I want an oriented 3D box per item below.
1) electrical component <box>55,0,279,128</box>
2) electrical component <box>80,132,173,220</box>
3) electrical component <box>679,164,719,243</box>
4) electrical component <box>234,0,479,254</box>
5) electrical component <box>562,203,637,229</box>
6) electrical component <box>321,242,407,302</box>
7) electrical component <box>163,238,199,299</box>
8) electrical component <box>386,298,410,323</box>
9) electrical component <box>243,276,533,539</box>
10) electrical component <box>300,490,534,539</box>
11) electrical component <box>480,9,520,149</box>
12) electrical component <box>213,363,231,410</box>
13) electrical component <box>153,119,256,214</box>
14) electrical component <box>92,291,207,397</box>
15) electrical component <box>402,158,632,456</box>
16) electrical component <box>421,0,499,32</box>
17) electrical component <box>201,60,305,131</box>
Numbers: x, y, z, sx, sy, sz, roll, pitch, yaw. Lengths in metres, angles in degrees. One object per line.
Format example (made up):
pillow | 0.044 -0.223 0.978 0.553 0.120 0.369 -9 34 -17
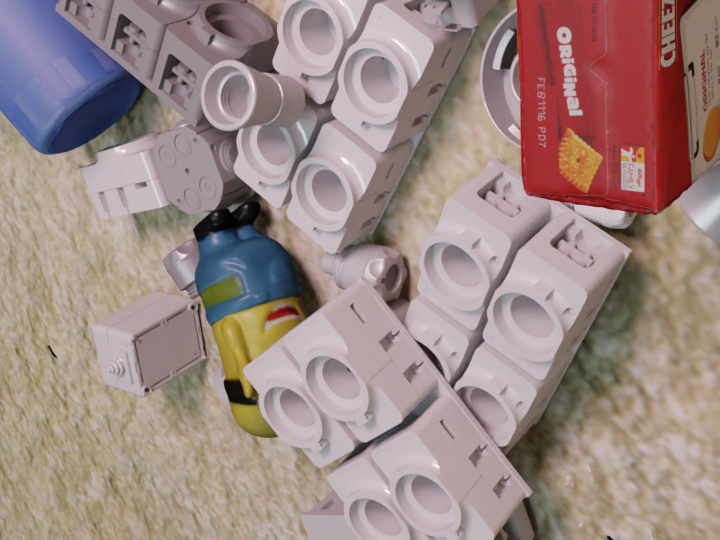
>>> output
electrical component | -0.134 -0.183 0.784 0.150 0.089 0.061 40 131 16
electrical component | -0.186 -0.081 0.904 0.089 0.050 0.055 -7 107 40
electrical component | 0.218 -0.051 0.606 0.044 0.044 0.065 47 128 10
electrical component | -0.012 -0.113 0.743 0.105 0.060 0.186 40 131 16
electrical component | 0.142 -0.048 0.671 0.061 0.035 0.035 20 123 32
electrical component | 0.000 0.000 0.803 0.062 0.043 0.043 14 120 35
electrical component | -0.135 0.006 0.913 0.043 0.043 0.062 -32 91 43
electrical component | 0.019 0.045 0.808 0.040 0.046 0.040 18 122 31
electrical component | 0.013 0.113 0.742 0.186 0.060 0.105 52 134 0
electrical component | 0.054 0.228 0.863 0.186 0.060 0.105 -10 105 41
electrical component | 0.124 -0.115 0.648 0.099 0.064 0.099 9 104 40
electrical component | -0.089 0.089 0.912 0.055 0.055 0.047 50 129 7
electrical component | -0.119 -0.085 0.849 0.080 0.051 0.080 18 122 31
electrical component | -0.194 0.066 0.954 0.061 0.096 0.061 12 119 35
electrical component | 0.089 0.035 0.715 0.105 0.060 0.186 37 140 19
electrical component | 0.057 -0.183 0.647 0.042 0.081 0.063 16 143 32
electrical component | -0.066 -0.111 0.697 0.044 0.065 0.044 3 95 31
